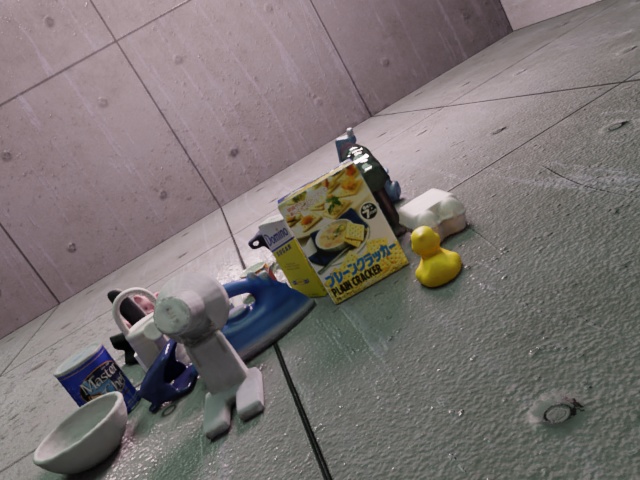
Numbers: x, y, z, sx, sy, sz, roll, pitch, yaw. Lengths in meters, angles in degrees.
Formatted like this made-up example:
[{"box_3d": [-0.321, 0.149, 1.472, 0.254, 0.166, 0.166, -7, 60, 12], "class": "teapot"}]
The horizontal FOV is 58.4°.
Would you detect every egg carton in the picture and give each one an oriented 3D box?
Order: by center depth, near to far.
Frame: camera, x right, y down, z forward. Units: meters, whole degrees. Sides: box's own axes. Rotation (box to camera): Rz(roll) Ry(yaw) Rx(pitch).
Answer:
[{"box_3d": [0.215, -0.046, 1.100, 0.107, 0.069, 0.150, -31, 15, -4], "class": "egg carton"}]

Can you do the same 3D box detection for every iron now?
[{"box_3d": [-0.148, 0.134, 1.067, 0.258, 0.141, 0.118, -33, 15, -11], "class": "iron"}]

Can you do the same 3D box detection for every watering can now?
[{"box_3d": [-0.344, 0.184, 1.176, 0.172, 0.194, 0.101, -15, 21, 44], "class": "watering can"}]

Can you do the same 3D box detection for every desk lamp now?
[{"box_3d": [-0.181, 0.160, 0.899, 0.118, 0.214, 0.203, -31, 15, -2], "class": "desk lamp"}]

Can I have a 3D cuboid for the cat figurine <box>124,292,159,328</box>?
[{"box_3d": [-0.467, 0.199, 1.516, 0.128, 0.118, 0.067, -32, 15, -6], "class": "cat figurine"}]

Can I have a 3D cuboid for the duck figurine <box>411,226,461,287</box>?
[{"box_3d": [0.177, 0.020, 0.922, 0.077, 0.086, 0.104, -27, 15, 13], "class": "duck figurine"}]

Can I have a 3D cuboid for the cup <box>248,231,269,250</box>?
[{"box_3d": [-0.122, 0.010, 1.519, 0.118, 0.095, 0.091, -33, 15, -10], "class": "cup"}]

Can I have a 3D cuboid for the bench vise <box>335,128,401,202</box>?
[{"box_3d": [0.074, -0.161, 1.456, 0.207, 0.220, 0.121, -26, 15, 15], "class": "bench vise"}]

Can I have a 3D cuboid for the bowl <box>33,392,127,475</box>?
[{"box_3d": [-0.395, 0.344, 0.984, 0.167, 0.075, 0.167, -28, 15, 8], "class": "bowl"}]

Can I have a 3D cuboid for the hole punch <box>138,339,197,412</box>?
[{"box_3d": [-0.294, 0.248, 1.072, 0.101, 0.091, 0.108, -28, 15, 8], "class": "hole punch"}]

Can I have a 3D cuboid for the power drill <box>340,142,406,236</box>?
[{"box_3d": [0.114, -0.110, 1.235, 0.075, 0.208, 0.229, -30, 15, 0], "class": "power drill"}]

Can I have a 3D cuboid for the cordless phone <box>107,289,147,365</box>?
[{"box_3d": [-0.457, 0.197, 1.370, 0.147, 0.185, 0.094, -20, 18, 34], "class": "cordless phone"}]
